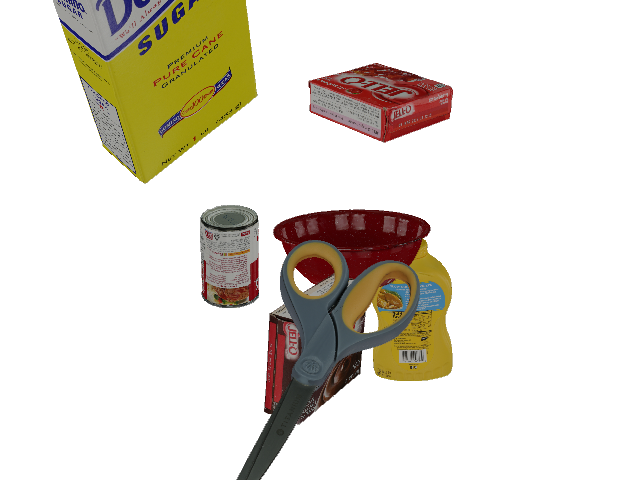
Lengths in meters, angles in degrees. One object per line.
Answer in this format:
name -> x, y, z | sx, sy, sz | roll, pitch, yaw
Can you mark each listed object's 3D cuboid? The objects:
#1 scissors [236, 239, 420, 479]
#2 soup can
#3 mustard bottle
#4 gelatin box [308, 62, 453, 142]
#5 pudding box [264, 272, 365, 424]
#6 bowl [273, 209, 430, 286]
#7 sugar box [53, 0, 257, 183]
scissors -> -0.017, 0.062, 0.625 | 0.096, 0.016, 0.201 | 34, 49, 21
soup can -> -0.105, 0.018, 1.238 | 0.068, 0.102, 0.068 | 1, 25, -1
mustard bottle -> 0.108, 0.072, 1.268 | 0.096, 0.192, 0.058 | -1, 23, 5
gelatin box -> 0.046, -0.110, 0.830 | 0.073, 0.030, 0.089 | -21, 33, -35
pudding box -> -0.003, 0.086, 0.882 | 0.039, 0.090, 0.113 | 15, 23, 24
bowl -> 0.033, 0.012, 1.096 | 0.162, 0.055, 0.162 | -2, 15, 0
sugar box -> -0.084, -0.113, 0.556 | 0.048, 0.093, 0.176 | 41, -20, 19
